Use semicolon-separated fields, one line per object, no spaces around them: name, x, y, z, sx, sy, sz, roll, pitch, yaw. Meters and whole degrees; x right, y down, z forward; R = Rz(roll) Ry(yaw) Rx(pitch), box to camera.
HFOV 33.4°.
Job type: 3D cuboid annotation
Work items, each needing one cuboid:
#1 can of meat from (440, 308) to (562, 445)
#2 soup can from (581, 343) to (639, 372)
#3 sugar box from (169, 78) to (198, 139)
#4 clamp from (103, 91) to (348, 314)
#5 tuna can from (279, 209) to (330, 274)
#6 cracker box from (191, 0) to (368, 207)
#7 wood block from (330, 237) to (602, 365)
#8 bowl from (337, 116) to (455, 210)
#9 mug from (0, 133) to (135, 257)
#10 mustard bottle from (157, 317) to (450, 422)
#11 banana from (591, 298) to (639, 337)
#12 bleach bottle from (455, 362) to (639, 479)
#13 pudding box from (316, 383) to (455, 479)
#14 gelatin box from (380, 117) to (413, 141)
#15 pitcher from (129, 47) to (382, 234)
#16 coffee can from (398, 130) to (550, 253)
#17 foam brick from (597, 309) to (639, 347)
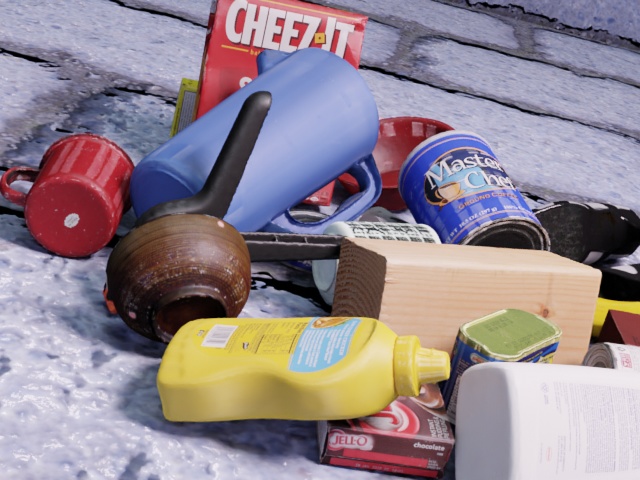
can of meat;0.136;0.105;0.820;0.058;0.084;0.101;29;26;32
soup can;0.273;0.124;0.879;0.102;0.068;0.068;9;22;-10
sugar box;-0.082;-0.122;1.228;0.176;0.093;0.048;11;21;-10
clamp;-0.080;0.001;0.877;0.164;0.210;0.036;52;-3;-26
tuna can;-0.007;0.001;1.052;0.086;0.034;0.086;12;22;-5
cracker box;-0.051;-0.153;1.151;0.164;0.214;0.072;9;12;-13
wood block;0.122;0.055;0.904;0.205;0.091;0.090;4;10;-24
bowl;0.088;-0.082;1.242;0.162;0.055;0.162;-8;34;5
mug;-0.225;-0.040;0.947;0.117;0.093;0.081;15;27;-6
mustard bottle;-0.007;0.087;0.730;0.192;0.058;0.096;-3;20;16
banana;0.247;0.050;1.047;0.198;0.069;0.037;24;3;35
bleach bottle;0.216;0.146;0.778;0.250;0.102;0.068;9;-13;-30
pudding box;0.043;0.123;0.779;0.090;0.039;0.113;10;22;-8
gelatin box;0.071;-0.114;1.327;0.089;0.073;0.030;20;23;14
pitcher;-0.053;-0.070;0.998;0.149;0.145;0.242;17;38;31
coffee can;0.145;-0.025;1.025;0.102;0.103;0.140;4;38;-23
foam brick;0.283;0.104;0.957;0.053;0.051;0.078;12;22;0
